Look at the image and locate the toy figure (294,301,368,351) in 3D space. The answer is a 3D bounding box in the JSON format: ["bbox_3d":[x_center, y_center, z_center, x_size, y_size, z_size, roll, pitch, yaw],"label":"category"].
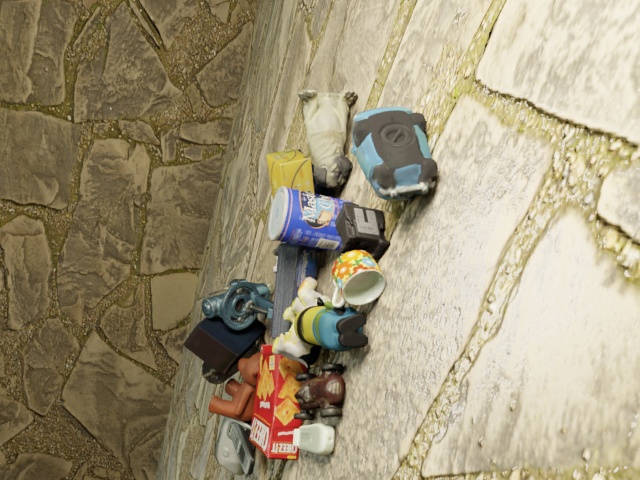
[{"bbox_3d":[0.016,0.144,0.903,0.180,0.089,0.082,167,121,-72],"label":"toy figure"}]

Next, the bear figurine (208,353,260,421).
[{"bbox_3d":[-0.182,0.343,1.309,0.120,0.132,0.195,-43,-30,-58],"label":"bear figurine"}]

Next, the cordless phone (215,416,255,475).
[{"bbox_3d":[-0.192,0.527,1.308,0.184,0.089,0.146,-138,61,-64],"label":"cordless phone"}]

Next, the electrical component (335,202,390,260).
[{"bbox_3d":[0.066,-0.028,0.883,0.047,0.075,0.119,118,158,-45],"label":"electrical component"}]

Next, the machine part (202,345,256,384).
[{"bbox_3d":[-0.241,0.320,1.434,0.243,0.079,0.079,-23,-49,-69],"label":"machine part"}]

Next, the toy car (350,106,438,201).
[{"bbox_3d":[0.108,-0.113,0.788,0.102,0.109,0.162,88,168,-59],"label":"toy car"}]

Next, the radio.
[{"bbox_3d":[-0.236,0.244,1.382,0.073,0.131,0.229,-53,-4,17],"label":"radio"}]

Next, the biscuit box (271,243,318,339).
[{"bbox_3d":[-0.053,0.106,1.111,0.063,0.059,0.202,9,94,42],"label":"biscuit box"}]

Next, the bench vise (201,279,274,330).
[{"bbox_3d":[-0.163,0.161,1.343,0.241,0.223,0.128,9,93,41],"label":"bench vise"}]

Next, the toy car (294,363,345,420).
[{"bbox_3d":[-0.010,0.276,0.967,0.202,0.053,0.089,141,133,-60],"label":"toy car"}]

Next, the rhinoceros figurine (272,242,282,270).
[{"bbox_3d":[-0.060,0.000,1.231,0.190,0.073,0.112,-101,27,-47],"label":"rhinoceros figurine"}]

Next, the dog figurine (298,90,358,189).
[{"bbox_3d":[0.014,-0.207,1.105,0.172,0.121,0.190,-58,-31,-75],"label":"dog figurine"}]

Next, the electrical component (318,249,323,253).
[{"bbox_3d":[-0.002,-0.003,1.145,0.094,0.021,0.063,165,114,-69],"label":"electrical component"}]

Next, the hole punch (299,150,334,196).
[{"bbox_3d":[-0.025,-0.125,1.182,0.142,0.092,0.116,-58,32,40],"label":"hole punch"}]

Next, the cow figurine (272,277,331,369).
[{"bbox_3d":[-0.020,0.155,1.027,0.167,0.098,0.068,-67,7,-28],"label":"cow figurine"}]

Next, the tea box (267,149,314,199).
[{"bbox_3d":[-0.056,-0.091,1.102,0.098,0.068,0.169,-137,38,-62],"label":"tea box"}]
